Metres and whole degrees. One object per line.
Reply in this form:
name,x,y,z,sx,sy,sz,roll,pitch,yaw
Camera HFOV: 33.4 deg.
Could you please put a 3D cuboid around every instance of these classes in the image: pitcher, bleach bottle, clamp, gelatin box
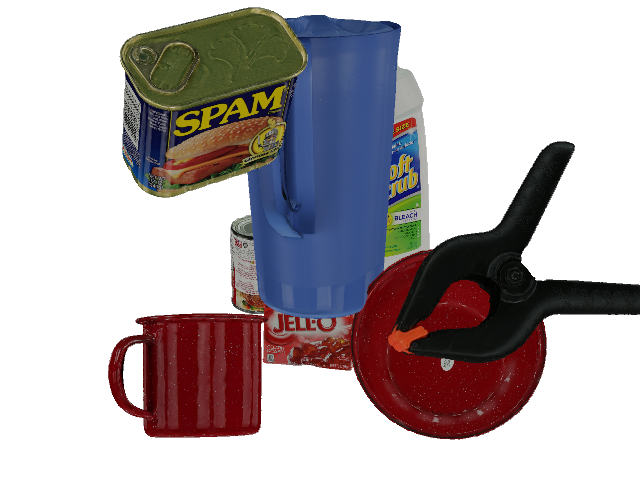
pitcher,-0.005,-0.060,0.880,0.149,0.243,0.145,-9,19,-23
bleach bottle,0.067,-0.088,1.181,0.102,0.251,0.068,-10,23,-12
clamp,0.125,0.030,0.656,0.171,0.120,0.039,-38,-12,-9
gelatin box,-0.011,0.084,1.030,0.089,0.073,0.030,4,15,10

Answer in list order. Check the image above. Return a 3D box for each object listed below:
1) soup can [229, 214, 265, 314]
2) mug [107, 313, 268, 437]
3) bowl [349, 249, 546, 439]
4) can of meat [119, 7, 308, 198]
soup can,-0.074,0.027,1.278,0.068,0.102,0.068,1,25,0
mug,-0.092,0.094,0.737,0.117,0.081,0.093,6,-11,-39
bowl,0.101,0.090,0.856,0.162,0.162,0.055,0,7,9
can of meat,-0.065,-0.078,0.620,0.102,0.057,0.084,-20,-29,-24
